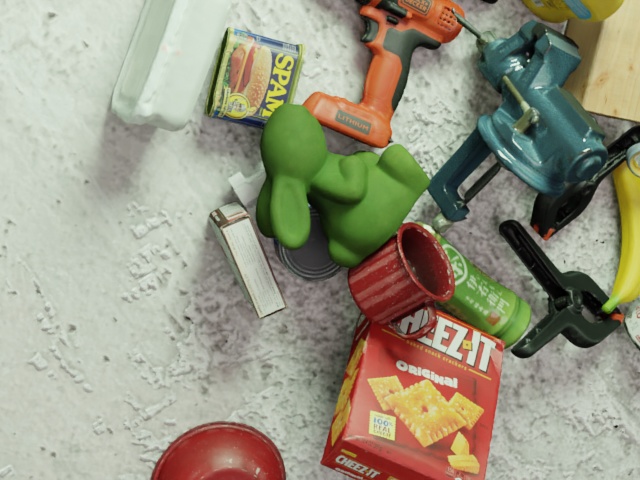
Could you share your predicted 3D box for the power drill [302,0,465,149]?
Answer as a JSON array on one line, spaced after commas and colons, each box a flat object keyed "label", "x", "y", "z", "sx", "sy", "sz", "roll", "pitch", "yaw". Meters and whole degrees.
[{"label": "power drill", "x": 0.047, "y": -0.206, "z": 1.152, "sx": 0.184, "sy": 0.057, "sz": 0.188, "roll": 23, "pitch": 95, "yaw": -18}]

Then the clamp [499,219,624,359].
[{"label": "clamp", "x": 0.283, "y": 0.065, "z": 1.254, "sx": 0.209, "sy": 0.036, "sz": 0.164, "roll": 10, "pitch": 66, "yaw": -41}]

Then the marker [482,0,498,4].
[{"label": "marker", "x": 0.155, "y": -0.275, "z": 1.161, "sx": 0.120, "sy": 0.020, "sz": 0.020, "roll": 2, "pitch": 102, "yaw": -43}]

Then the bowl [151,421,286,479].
[{"label": "bowl", "x": -0.111, "y": 0.292, "z": 1.217, "sx": 0.162, "sy": 0.055, "sz": 0.162, "roll": -3, "pitch": 102, "yaw": -14}]

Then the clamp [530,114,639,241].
[{"label": "clamp", "x": 0.292, "y": -0.074, "z": 1.218, "sx": 0.120, "sy": 0.039, "sz": 0.172, "roll": 17, "pitch": 117, "yaw": -41}]

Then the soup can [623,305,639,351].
[{"label": "soup can", "x": 0.427, "y": 0.091, "z": 1.286, "sx": 0.068, "sy": 0.068, "sz": 0.102, "roll": 35, "pitch": 124, "yaw": -18}]

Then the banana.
[{"label": "banana", "x": 0.372, "y": -0.011, "z": 1.277, "sx": 0.069, "sy": 0.037, "sz": 0.198, "roll": 0, "pitch": 92, "yaw": -48}]

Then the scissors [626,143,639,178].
[{"label": "scissors", "x": 0.418, "y": -0.063, "z": 1.235, "sx": 0.096, "sy": 0.016, "sz": 0.201, "roll": -18, "pitch": 132, "yaw": 18}]

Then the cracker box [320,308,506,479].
[{"label": "cracker box", "x": 0.107, "y": 0.174, "z": 1.160, "sx": 0.164, "sy": 0.213, "sz": 0.072, "roll": 25, "pitch": 139, "yaw": -8}]

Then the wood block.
[{"label": "wood block", "x": 0.339, "y": -0.243, "z": 1.203, "sx": 0.090, "sy": 0.091, "sz": 0.206, "roll": 9, "pitch": 99, "yaw": -16}]

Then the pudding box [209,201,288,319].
[{"label": "pudding box", "x": -0.078, "y": 0.021, "z": 1.150, "sx": 0.039, "sy": 0.090, "sz": 0.113, "roll": -26, "pitch": 106, "yaw": -8}]

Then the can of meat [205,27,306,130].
[{"label": "can of meat", "x": -0.070, "y": -0.169, "z": 1.132, "sx": 0.083, "sy": 0.057, "sz": 0.102, "roll": 13, "pitch": 98, "yaw": -14}]

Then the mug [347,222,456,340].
[{"label": "mug", "x": 0.087, "y": 0.051, "z": 1.130, "sx": 0.093, "sy": 0.082, "sz": 0.117, "roll": 8, "pitch": 56, "yaw": -51}]

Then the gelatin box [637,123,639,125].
[{"label": "gelatin box", "x": 0.425, "y": -0.141, "z": 1.248, "sx": 0.073, "sy": 0.089, "sz": 0.030, "roll": -30, "pitch": 135, "yaw": -6}]

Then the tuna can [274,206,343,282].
[{"label": "tuna can", "x": -0.008, "y": 0.001, "z": 1.194, "sx": 0.086, "sy": 0.034, "sz": 0.086, "roll": -3, "pitch": 102, "yaw": -14}]

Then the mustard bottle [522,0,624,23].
[{"label": "mustard bottle", "x": 0.271, "y": -0.276, "z": 1.125, "sx": 0.058, "sy": 0.192, "sz": 0.096, "roll": -36, "pitch": 108, "yaw": -5}]
